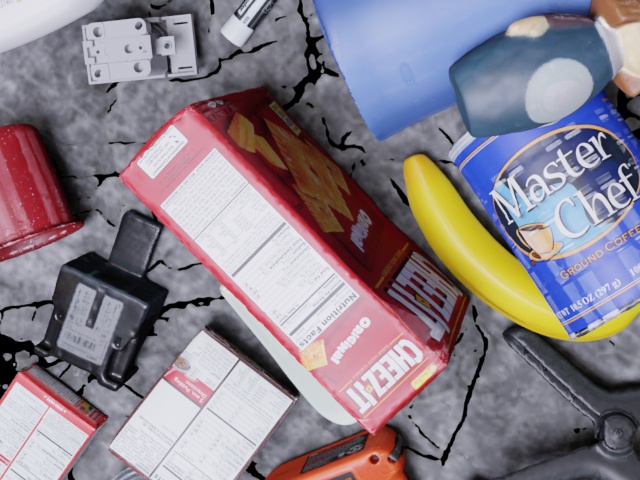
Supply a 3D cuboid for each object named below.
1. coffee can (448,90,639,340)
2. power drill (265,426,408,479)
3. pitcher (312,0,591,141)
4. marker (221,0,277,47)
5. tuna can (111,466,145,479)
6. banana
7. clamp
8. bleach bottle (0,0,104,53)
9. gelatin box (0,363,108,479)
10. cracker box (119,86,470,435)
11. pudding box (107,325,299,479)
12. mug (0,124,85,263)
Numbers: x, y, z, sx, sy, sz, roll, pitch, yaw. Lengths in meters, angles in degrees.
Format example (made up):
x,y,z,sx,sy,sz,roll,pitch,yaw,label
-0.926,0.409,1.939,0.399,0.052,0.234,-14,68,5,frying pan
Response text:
x,y,z,sx,sy,sz,roll,pitch,yaw,label
0.160,-0.024,0.661,0.103,0.102,0.140,-34,81,15,coffee can
0.031,0.242,0.771,0.184,0.057,0.187,-26,97,11,power drill
0.113,-0.170,0.639,0.243,0.149,0.145,-22,95,11,pitcher
-0.024,-0.184,0.726,0.020,0.020,0.121,41,105,2,marker
-0.121,0.204,0.806,0.086,0.033,0.086,2,100,11,tuna can
0.131,0.016,0.723,0.198,0.037,0.069,29,76,2,banana
0.191,0.121,0.719,0.171,0.039,0.120,4,81,0,clamp
-0.193,-0.176,0.710,0.251,0.068,0.102,-7,98,26,bleach bottle
-0.218,0.151,0.820,0.073,0.030,0.089,36,105,2,gelatin box
-0.004,0.001,0.680,0.214,0.164,0.072,45,107,1,cracker box
-0.083,0.131,0.766,0.090,0.039,0.113,38,85,2,pudding box
-0.233,-0.029,0.769,0.117,0.093,0.081,-22,89,50,mug
